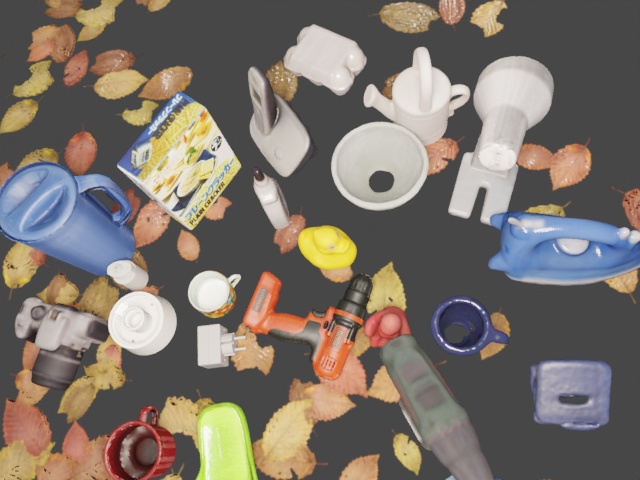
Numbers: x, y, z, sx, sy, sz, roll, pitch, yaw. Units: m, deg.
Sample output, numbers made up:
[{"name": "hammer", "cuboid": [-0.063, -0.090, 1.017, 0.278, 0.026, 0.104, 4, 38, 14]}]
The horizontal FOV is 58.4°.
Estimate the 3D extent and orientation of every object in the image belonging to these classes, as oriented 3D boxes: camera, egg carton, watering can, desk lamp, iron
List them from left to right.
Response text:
[{"name": "camera", "cuboid": [-0.457, 0.179, 0.978, 0.143, 0.101, 0.137, 12, 73, 12]}, {"name": "egg carton", "cuboid": [0.010, -0.349, 1.108, 0.150, 0.069, 0.107, 28, 77, 16]}, {"name": "watering can", "cuboid": [0.167, -0.247, 0.985, 0.173, 0.194, 0.101, -25, 69, -1]}, {"name": "desk lamp", "cuboid": [0.290, -0.155, 0.926, 0.117, 0.214, 0.203, 15, 74, 13]}, {"name": "iron", "cuboid": [0.402, 0.000, 0.896, 0.258, 0.141, 0.119, 3, 72, 9]}]

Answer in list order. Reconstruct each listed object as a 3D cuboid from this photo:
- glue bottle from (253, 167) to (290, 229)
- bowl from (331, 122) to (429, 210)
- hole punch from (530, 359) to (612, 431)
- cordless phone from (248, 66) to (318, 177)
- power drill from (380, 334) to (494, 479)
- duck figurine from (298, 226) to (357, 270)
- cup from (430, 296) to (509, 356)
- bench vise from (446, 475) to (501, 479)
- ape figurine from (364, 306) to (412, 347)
[{"name": "glue bottle", "cuboid": [-0.088, -0.081, 0.976, 0.037, 0.173, 0.078, -20, 70, 1]}, {"name": "bowl", "cuboid": [0.106, -0.120, 1.014, 0.167, 0.075, 0.167, -2, 71, 7]}, {"name": "hole punch", "cuboid": [0.373, 0.229, 0.848, 0.108, 0.091, 0.101, -1, 71, 8]}, {"name": "cordless phone", "cuboid": [-0.078, -0.210, 1.012, 0.094, 0.185, 0.147, -37, 70, -5]}, {"name": "power drill", "cuboid": [0.163, 0.247, 0.809, 0.075, 0.208, 0.229, -30, 70, -3]}, {"name": "duck figurine", "cuboid": [0.009, 0.004, 0.980, 0.104, 0.086, 0.077, 20, 75, 14]}, {"name": "cup", "cuboid": [0.231, 0.144, 0.895, 0.117, 0.095, 0.092, 15, 74, 13]}, {"name": "bench vise", "cuboid": [0.181, 0.398, 0.749, 0.121, 0.220, 0.207, 40, 81, 19]}, {"name": "ape figurine", "cuboid": [0.111, 0.139, 0.916, 0.077, 0.092, 0.076, 32, 78, 17]}]
